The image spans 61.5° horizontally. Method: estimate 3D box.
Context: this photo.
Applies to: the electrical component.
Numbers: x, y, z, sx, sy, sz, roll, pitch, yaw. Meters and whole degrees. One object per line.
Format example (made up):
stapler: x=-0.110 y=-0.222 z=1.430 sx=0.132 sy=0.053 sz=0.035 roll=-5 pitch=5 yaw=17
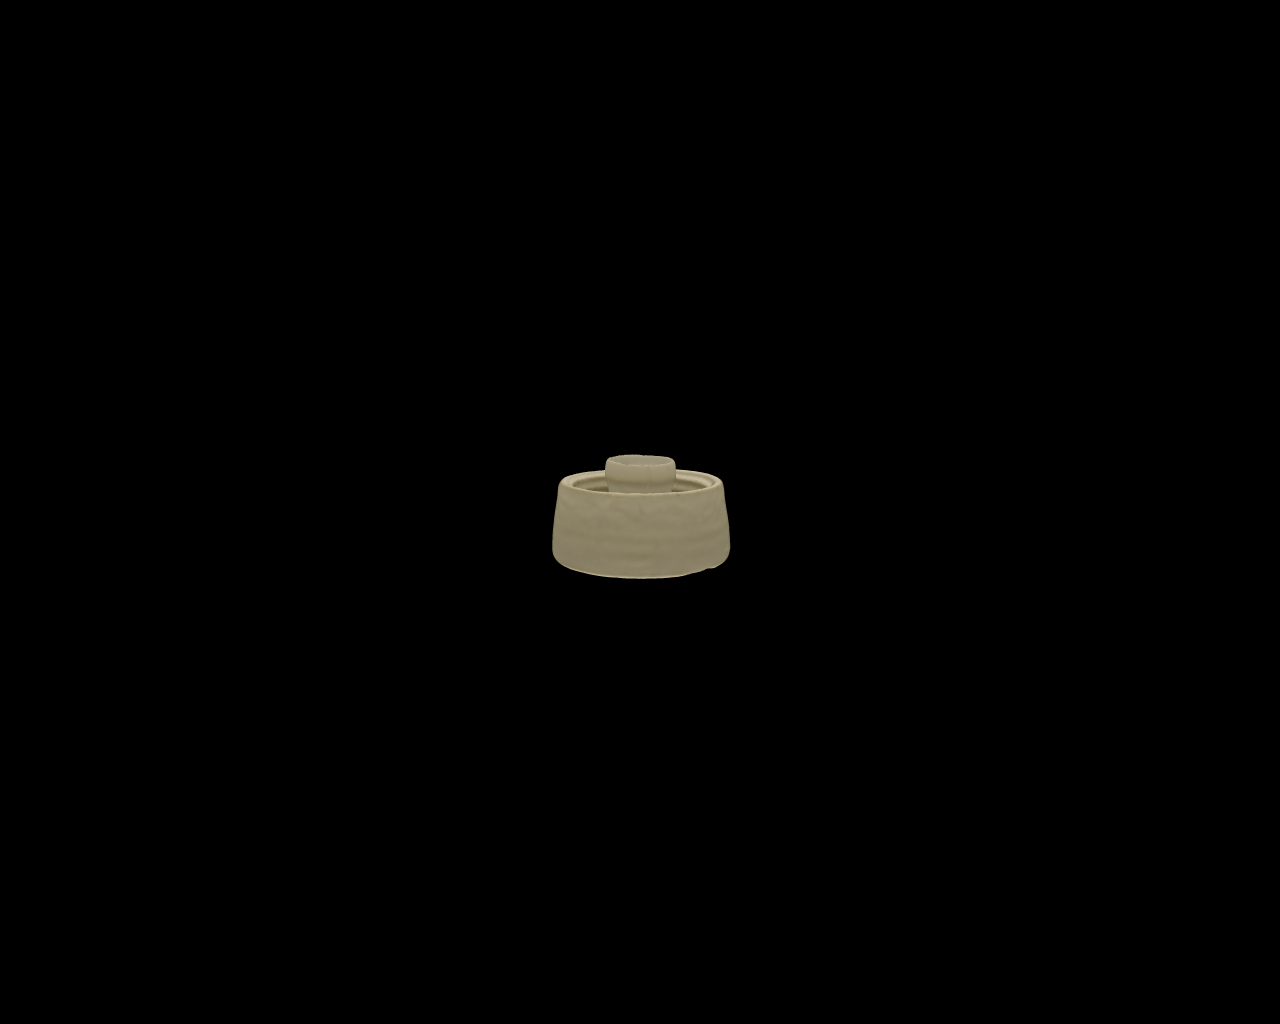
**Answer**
electrical component: x=0.001 y=-0.003 z=0.650 sx=0.108 sy=0.060 sz=0.108 roll=0 pitch=12 yaw=0
